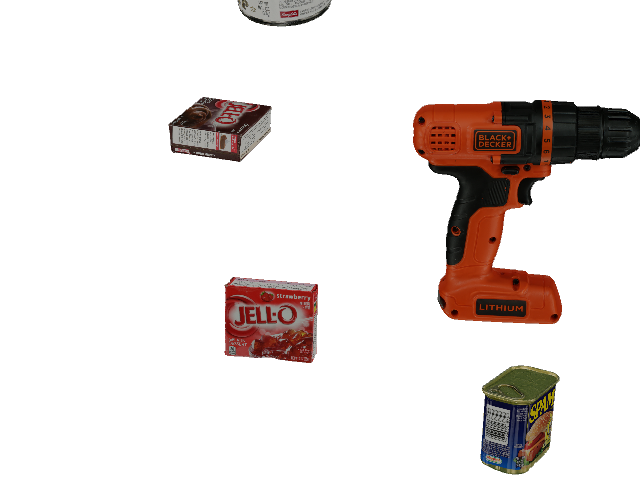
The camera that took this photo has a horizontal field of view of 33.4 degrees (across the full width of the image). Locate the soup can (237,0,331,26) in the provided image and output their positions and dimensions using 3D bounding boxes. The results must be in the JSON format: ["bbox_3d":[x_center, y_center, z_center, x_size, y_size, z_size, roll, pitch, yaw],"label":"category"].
[{"bbox_3d":[-0.027,-0.204,0.714,0.068,0.102,0.068,-2,42,1],"label":"soup can"}]

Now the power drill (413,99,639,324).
[{"bbox_3d":[0.169,-0.025,0.889,0.184,0.188,0.057,2,20,9],"label":"power drill"}]

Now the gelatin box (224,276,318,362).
[{"bbox_3d":[-0.048,0.077,1.033,0.089,0.073,0.030,4,16,10],"label":"gelatin box"}]

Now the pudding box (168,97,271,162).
[{"bbox_3d":[-0.117,-0.133,1.259,0.090,0.039,0.113,8,28,13],"label":"pudding box"}]

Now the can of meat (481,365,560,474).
[{"bbox_3d":[0.209,0.189,1.127,0.058,0.084,0.101,11,16,31],"label":"can of meat"}]
